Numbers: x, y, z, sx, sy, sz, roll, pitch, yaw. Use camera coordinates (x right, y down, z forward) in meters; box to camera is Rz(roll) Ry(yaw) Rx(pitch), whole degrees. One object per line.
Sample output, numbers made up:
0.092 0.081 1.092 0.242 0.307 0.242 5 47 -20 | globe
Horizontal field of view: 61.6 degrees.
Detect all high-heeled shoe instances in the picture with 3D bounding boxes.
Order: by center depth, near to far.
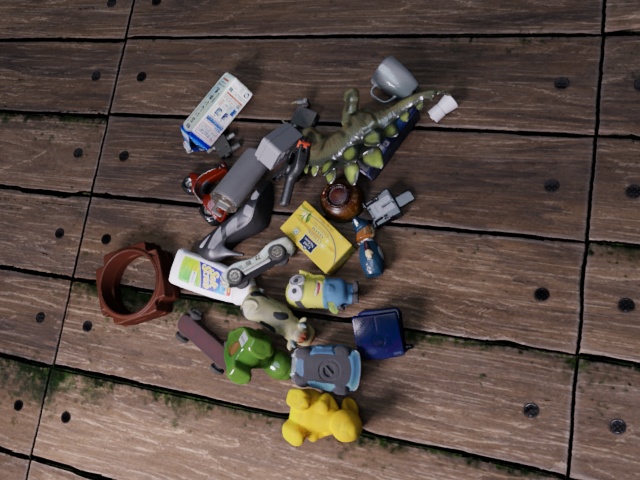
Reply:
-0.219 -0.052 1.394 0.145 0.086 0.249 10 65 28 | high-heeled shoe

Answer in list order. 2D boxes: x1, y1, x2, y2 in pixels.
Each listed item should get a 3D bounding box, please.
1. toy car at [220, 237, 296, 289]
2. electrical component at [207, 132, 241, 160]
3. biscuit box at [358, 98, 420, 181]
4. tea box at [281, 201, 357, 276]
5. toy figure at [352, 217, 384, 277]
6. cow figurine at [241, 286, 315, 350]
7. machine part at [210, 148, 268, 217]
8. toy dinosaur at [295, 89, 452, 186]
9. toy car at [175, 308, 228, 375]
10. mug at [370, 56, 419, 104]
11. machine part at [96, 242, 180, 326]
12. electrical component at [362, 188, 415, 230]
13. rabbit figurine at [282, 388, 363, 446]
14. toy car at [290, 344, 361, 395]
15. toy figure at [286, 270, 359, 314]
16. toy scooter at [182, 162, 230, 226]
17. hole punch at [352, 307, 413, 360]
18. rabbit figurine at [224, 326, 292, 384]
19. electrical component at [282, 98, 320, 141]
-0.152 0.059 1.313 0.202 0.073 0.056 -29 72 -2 | toy car
-0.265 -0.254 1.477 0.094 0.021 0.063 -30 73 9 | electrical component
0.165 -0.248 1.327 0.059 0.062 0.202 38 91 20 | biscuit box
-0.003 -0.004 1.326 0.170 0.068 0.098 43 93 19 | tea box
0.115 0.013 1.292 0.058 0.064 0.154 -5 70 -21 | toy figure
-0.097 0.188 1.281 0.195 0.127 0.085 31 92 -5 | cow figurine
-0.203 -0.154 1.376 0.079 0.079 0.243 22 60 19 | machine part
0.092 -0.245 1.261 0.471 0.105 0.198 -34 52 34 | toy dinosaur
-0.286 0.258 1.366 0.202 0.053 0.089 33 94 24 | toy car
0.186 -0.386 1.340 0.107 0.080 0.109 38 86 10 | mug
-0.490 0.118 1.438 0.201 0.087 0.201 -18 73 13 | machine part
0.171 -0.083 1.302 0.119 0.047 0.075 -28 74 11 | electrical component
0.024 0.403 1.192 0.173 0.162 0.122 2 78 39 | rabbit figurine
0.016 0.294 1.242 0.162 0.103 0.109 1 82 6 | toy car
0.005 0.131 1.291 0.180 0.089 0.082 2 37 8 | toy figure
-0.280 -0.133 1.433 0.135 0.075 0.184 -41 67 4 | toy scooter
0.136 0.215 1.233 0.142 0.092 0.115 -9 80 11 | hole punch
-0.142 0.283 1.279 0.121 0.170 0.159 -58 29 -3 | rabbit figurine
-0.050 -0.320 1.414 0.078 0.045 0.102 31 89 21 | electrical component
